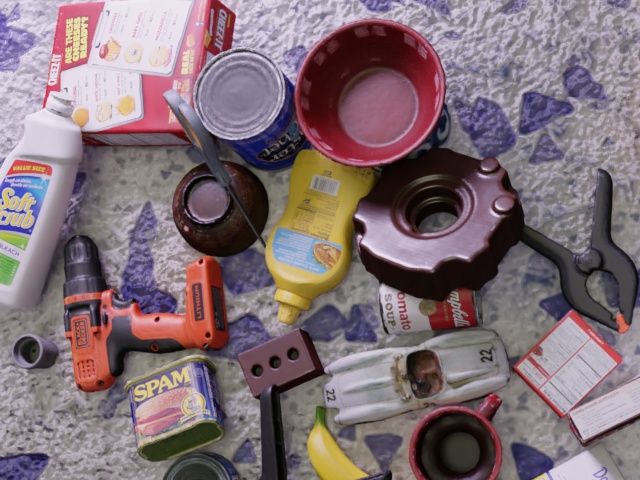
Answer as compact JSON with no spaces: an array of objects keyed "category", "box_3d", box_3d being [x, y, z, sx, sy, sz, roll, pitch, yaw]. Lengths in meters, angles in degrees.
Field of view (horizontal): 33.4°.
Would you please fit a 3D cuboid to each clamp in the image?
[{"category":"clamp","box_3d":[0.287,0.013,1.117,0.120,0.039,0.171,-38,-102,16]},{"category":"clamp","box_3d":[-0.043,0.268,1.128,0.165,0.036,0.210,42,-74,17]}]

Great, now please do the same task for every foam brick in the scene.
[{"category":"foam brick","box_3d":[-0.043,0.137,1.169,0.078,0.051,0.053,-26,-106,8]}]

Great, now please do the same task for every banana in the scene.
[{"category":"banana","box_3d":[0.057,0.256,1.129,0.198,0.037,0.069,33,-89,17]}]

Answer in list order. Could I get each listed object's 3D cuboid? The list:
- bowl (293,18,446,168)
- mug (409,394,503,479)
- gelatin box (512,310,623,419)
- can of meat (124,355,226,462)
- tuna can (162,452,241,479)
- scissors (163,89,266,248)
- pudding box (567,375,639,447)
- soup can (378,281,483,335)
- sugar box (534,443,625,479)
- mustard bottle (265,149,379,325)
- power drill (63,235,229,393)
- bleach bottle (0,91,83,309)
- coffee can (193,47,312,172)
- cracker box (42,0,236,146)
[{"category":"bowl","box_3d":[0.056,-0.149,1.128,0.162,0.055,0.162,-3,-101,14]},{"category":"mug","box_3d":[0.149,0.208,1.092,0.093,0.081,0.117,31,-92,17]},{"category":"gelatin box","box_3d":[0.257,0.130,1.109,0.089,0.030,0.073,-45,-105,2]},{"category":"can of meat","box_3d":[-0.158,0.187,1.171,0.102,0.057,0.084,-23,-126,9]},{"category":"tuna can","box_3d":[-0.131,0.277,1.174,0.086,0.033,0.086,-3,-101,14]},{"category":"scissors","box_3d":[-0.105,-0.073,1.130,0.016,0.096,0.201,-34,-81,-8]},{"category":"pudding box","box_3d":[0.302,0.165,1.058,0.113,0.090,0.039,-30,-107,6]},{"category":"soup can","box_3d":[0.118,0.064,1.135,0.102,0.068,0.068,-7,-96,13]},{"category":"sugar box","box_3d":[0.228,0.286,1.061,0.176,0.048,0.093,-28,-135,6]},{"category":"mustard bottle","box_3d":[-0.008,0.002,1.182,0.096,0.058,0.191,17,-96,17]},{"category":"power drill","box_3d":[-0.204,0.071,1.220,0.188,0.057,0.184,-11,-99,14]},{"category":"bleach bottle","box_3d":[-0.338,-0.052,1.231,0.103,0.068,0.251,25,-75,15]},{"category":"coffee can","box_3d":[-0.069,-0.141,1.182,0.103,0.140,0.103,-3,-101,14]},{"category":"cracker box","box_3d":[-0.213,-0.194,1.248,0.214,0.072,0.164,2,-101,26]}]
